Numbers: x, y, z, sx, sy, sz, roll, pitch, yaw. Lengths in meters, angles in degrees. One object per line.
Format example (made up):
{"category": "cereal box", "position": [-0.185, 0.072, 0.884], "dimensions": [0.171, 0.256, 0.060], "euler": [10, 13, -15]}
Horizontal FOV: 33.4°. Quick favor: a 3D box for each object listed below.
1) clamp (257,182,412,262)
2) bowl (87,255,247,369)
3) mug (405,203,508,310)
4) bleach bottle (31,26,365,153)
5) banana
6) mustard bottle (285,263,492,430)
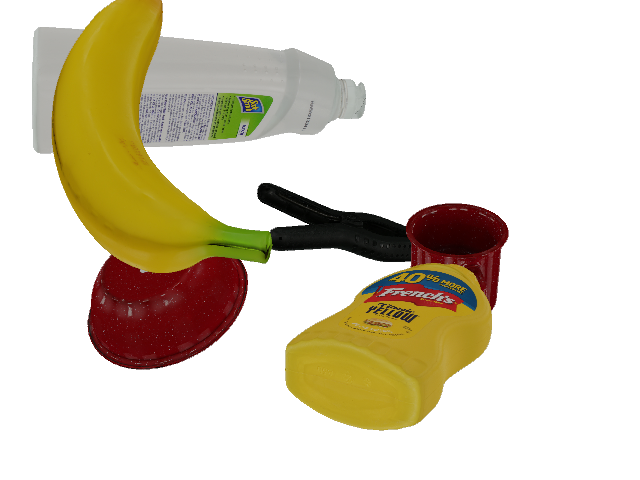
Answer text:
{"category": "clamp", "position": [0.026, -0.008, 1.211], "dimensions": [0.210, 0.036, 0.164], "euler": [14, 21, -6]}
{"category": "bowl", "position": [-0.152, 0.041, 0.999], "dimensions": [0.162, 0.162, 0.055], "euler": [0, -43, 21]}
{"category": "mug", "position": [0.128, 0.030, 0.979], "dimensions": [0.093, 0.081, 0.117], "euler": [-9, 33, -12]}
{"category": "bleach bottle", "position": [-0.091, -0.109, 0.820], "dimensions": [0.250, 0.068, 0.103], "euler": [1, -29, -14]}
{"category": "banana", "position": [-0.082, -0.048, 0.461], "dimensions": [0.069, 0.037, 0.198], "euler": [-8, 45, -20]}
{"category": "mustard bottle", "position": [0.063, 0.059, 0.722], "dimensions": [0.096, 0.058, 0.191], "euler": [10, 23, 28]}
